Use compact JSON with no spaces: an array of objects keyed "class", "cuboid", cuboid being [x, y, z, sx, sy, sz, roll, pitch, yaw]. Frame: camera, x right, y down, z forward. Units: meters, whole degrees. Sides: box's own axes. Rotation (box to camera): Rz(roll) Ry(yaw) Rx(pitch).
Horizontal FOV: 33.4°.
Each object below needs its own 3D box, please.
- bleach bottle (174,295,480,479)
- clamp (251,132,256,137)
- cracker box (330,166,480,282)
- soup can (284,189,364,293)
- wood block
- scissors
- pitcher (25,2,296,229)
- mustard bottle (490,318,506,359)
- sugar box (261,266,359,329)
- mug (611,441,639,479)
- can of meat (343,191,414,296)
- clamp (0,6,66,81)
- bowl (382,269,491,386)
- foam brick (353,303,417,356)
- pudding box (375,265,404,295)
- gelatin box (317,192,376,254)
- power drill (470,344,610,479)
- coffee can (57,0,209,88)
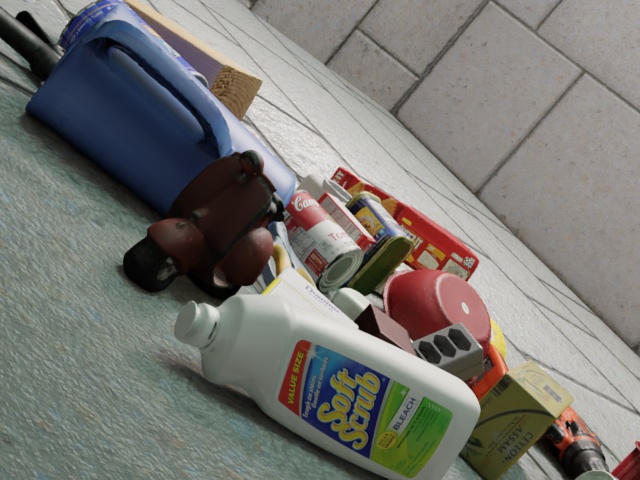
[{"class":"bleach bottle","cuboid":[0.000,0.110,0.799,0.250,0.102,0.068,26,11,-30]},{"class":"clamp","cuboid":[-0.101,-0.068,1.167,0.164,0.036,0.209,44,25,2]},{"class":"cracker box","cuboid":[0.111,-0.017,1.549,0.164,0.072,0.214,34,2,-31]},{"class":"soup can","cuboid":[-0.008,0.001,1.201,0.102,0.068,0.068,47,13,24]},{"class":"wood block","cuboid":[-0.183,-0.208,1.275,0.206,0.091,0.090,35,11,26]},{"class":"scissors","cuboid":[-0.032,0.008,1.124,0.096,0.016,0.201,48,20,-23]},{"class":"pitcher","cuboid":[-0.138,-0.096,0.990,0.242,0.145,0.149,41,17,-12]},{"class":"mustard bottle","cuboid":[0.155,0.101,1.358,0.191,0.058,0.096,33,34,-31]},{"class":"sugar box","cuboid":[-0.020,0.079,0.935,0.093,0.048,0.176,41,8,1]},{"class":"mug","cuboid":[0.400,0.315,1.298,0.093,0.081,0.117,27,18,-48]},{"class":"can of meat","cuboid":[0.052,0.007,1.289,0.057,0.102,0.084,24,22,-52]},{"class":"clamp","cuboid":[-0.285,-0.188,1.094,0.171,0.039,0.120,44,13,13]},{"class":"bowl","cuboid":[0.150,0.092,1.252,0.162,0.055,0.162,30,39,-28]},{"class":"foam brick","cuboid":[0.057,0.109,1.049,0.051,0.053,0.078,37,11,-15]},{"class":"pudding box","cuboid":[0.076,0.039,1.400,0.113,0.039,0.090,35,10,-40]},{"class":"gelatin box","cuboid":[0.014,-0.001,1.263,0.030,0.073,0.089,26,18,-53]},{"class":"power drill","cuboid":[0.265,0.219,1.294,0.187,0.057,0.184,40,10,-14]},{"class":"coffee can","cuboid":[-0.205,-0.183,1.168,0.140,0.103,0.102,44,12,19]}]
